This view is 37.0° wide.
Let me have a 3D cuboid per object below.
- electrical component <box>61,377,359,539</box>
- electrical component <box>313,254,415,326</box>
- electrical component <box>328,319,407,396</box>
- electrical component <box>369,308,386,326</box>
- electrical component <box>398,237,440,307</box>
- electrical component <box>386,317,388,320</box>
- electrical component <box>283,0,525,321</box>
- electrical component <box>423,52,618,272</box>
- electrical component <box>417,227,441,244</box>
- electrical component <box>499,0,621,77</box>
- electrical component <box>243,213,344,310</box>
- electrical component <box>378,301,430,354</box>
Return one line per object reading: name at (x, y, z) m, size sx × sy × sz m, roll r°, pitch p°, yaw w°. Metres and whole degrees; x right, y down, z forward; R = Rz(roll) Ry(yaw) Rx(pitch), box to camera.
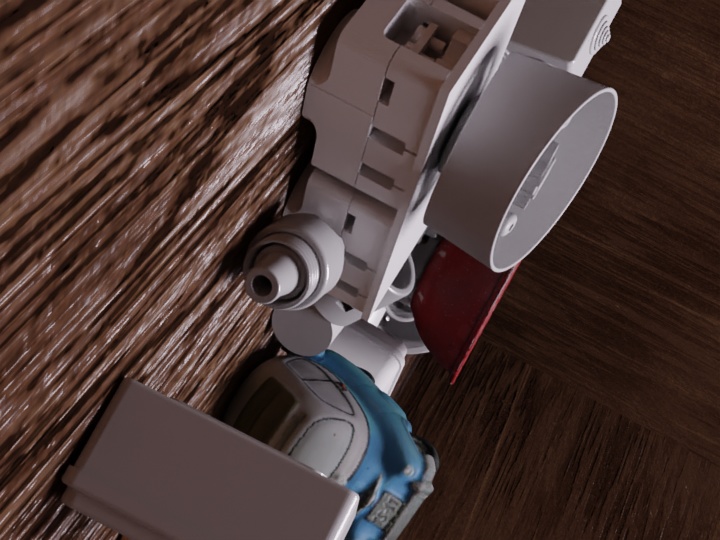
electrical component at (-0.059, 0.101, 0.462) m, size 0.056 × 0.109 × 0.108 m, roll -62°, pitch 173°, yaw -15°
electrical component at (0.000, 0.000, 0.641) m, size 0.047 × 0.055 × 0.055 m, roll -24°, pitch -166°, yaw 30°
electrical component at (-0.017, 0.088, 0.835) m, size 0.057 × 0.078 × 0.113 m, roll -52°, pitch 169°, yaw -39°
electrical component at (0.004, 0.024, 0.887) m, size 0.078 × 0.040 × 0.040 m, roll -61°, pitch 173°, yaw -5°
electrical component at (0.029, -0.014, 0.833) m, size 0.061 × 0.061 × 0.096 m, roll -61°, pitch 173°, yaw -4°
electrical component at (0.012, 0.041, 1.004) m, size 0.048 × 0.048 × 0.062 m, roll -60°, pitch 166°, yaw -13°
electrical component at (0.018, -0.072, 0.536) m, size 0.105 × 0.060 × 0.186 m, roll -57°, pitch 172°, yaw -33°
electrical component at (0.074, -0.049, 0.500) m, size 0.099 × 0.064 × 0.099 m, roll -60°, pitch 173°, yaw -13°
electrical component at (0.044, -0.068, 0.736) m, size 0.096 × 0.061 × 0.062 m, roll -62°, pitch 173°, yaw 5°
electrical component at (0.135, -0.187, 0.781) m, size 0.099 × 0.100 × 0.048 m, roll -60°, pitch 160°, yaw -11°
electrical component at (-0.035, -0.001, 0.507) m, size 0.043 × 0.043 × 0.062 m, roll -65°, pitch 171°, yaw 22°
electrical component at (0.045, 0.021, 0.926) m, size 0.108 × 0.108 × 0.060 m, roll -63°, pitch 167°, yaw 11°
